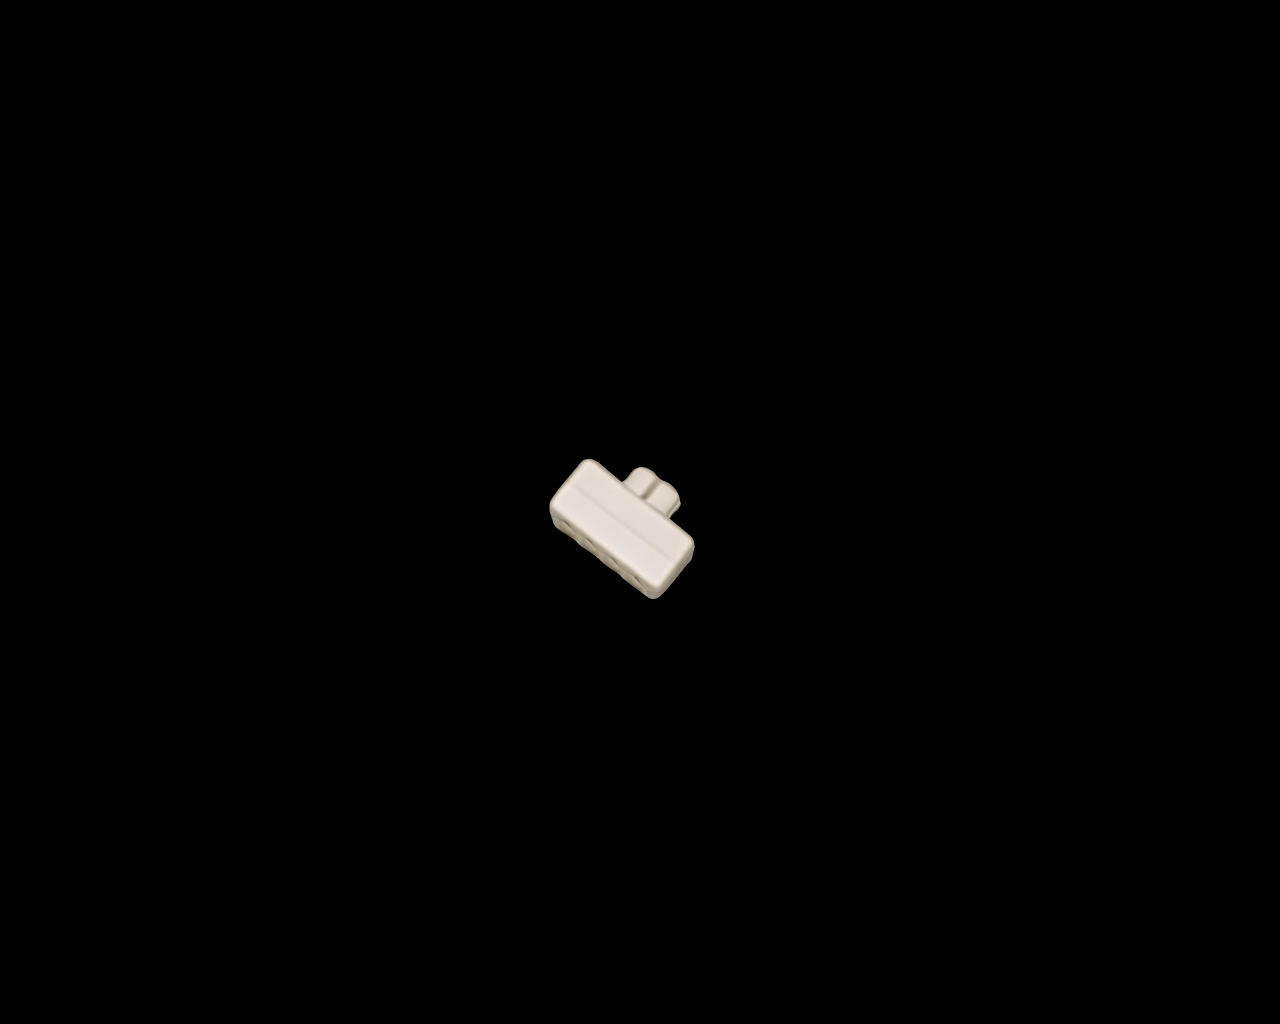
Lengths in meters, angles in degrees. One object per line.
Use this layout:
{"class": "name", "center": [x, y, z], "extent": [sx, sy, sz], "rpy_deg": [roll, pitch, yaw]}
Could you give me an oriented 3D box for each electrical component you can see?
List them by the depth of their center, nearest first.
{"class": "electrical component", "center": [0.001, -0.003, 0.650], "extent": [0.083, 0.076, 0.047], "rpy_deg": [38, -9, 7]}
